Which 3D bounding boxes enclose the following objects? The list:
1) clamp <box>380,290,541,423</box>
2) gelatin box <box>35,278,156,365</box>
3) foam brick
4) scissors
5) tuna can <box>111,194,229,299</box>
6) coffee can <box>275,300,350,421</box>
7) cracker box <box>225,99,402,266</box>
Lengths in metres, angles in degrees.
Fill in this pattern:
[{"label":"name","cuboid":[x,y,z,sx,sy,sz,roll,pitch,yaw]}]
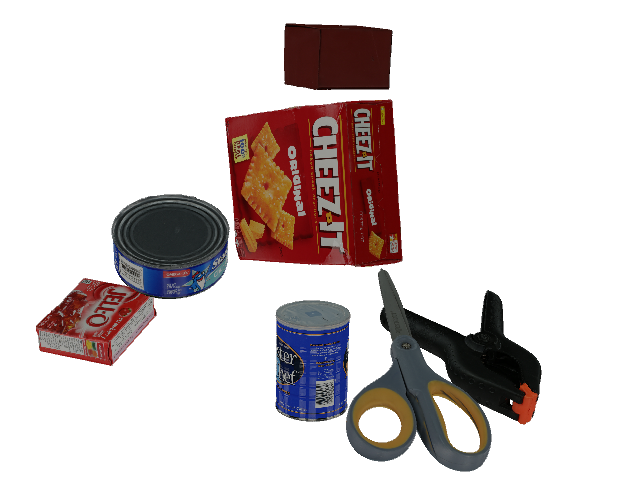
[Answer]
[{"label":"clamp","cuboid":[0.143,0.093,0.923,0.120,0.039,0.172,-17,37,-26]},{"label":"gelatin box","cuboid":[-0.199,0.071,0.956,0.073,0.030,0.089,9,31,17]},{"label":"foam brick","cuboid":[0.015,-0.155,0.899,0.078,0.051,0.053,-6,17,-34]},{"label":"scissors","cuboid":[0.041,0.081,0.700,0.096,0.016,0.202,-8,34,-21]},{"label":"tuna can","cuboid":[-0.111,0.004,0.790,0.086,0.034,0.086,3,39,-3]},{"label":"coffee can","cuboid":[-0.011,0.166,1.482,0.103,0.140,0.103,1,16,0]},{"label":"cracker box","cuboid":[-0.013,-0.058,1.125,0.071,0.164,0.214,-8,6,-37]}]
